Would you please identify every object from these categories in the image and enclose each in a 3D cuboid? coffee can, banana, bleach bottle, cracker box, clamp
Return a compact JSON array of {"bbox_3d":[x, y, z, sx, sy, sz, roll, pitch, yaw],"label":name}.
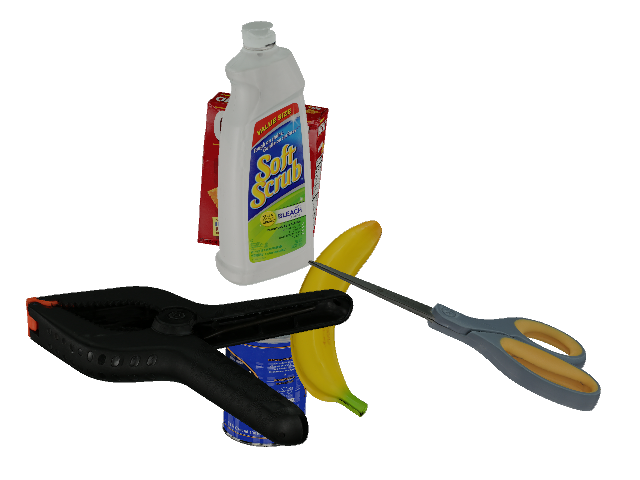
[{"bbox_3d":[-0.065,0.163,1.290,0.103,0.140,0.103,3,17,-1],"label":"coffee can"},{"bbox_3d":[0.011,0.060,0.911,0.069,0.197,0.037,12,-36,-7],"label":"banana"},{"bbox_3d":[-0.060,-0.086,1.041,0.102,0.251,0.068,-16,30,-24],"label":"bleach bottle"},{"bbox_3d":[-0.084,-0.091,1.524,0.164,0.214,0.072,9,21,7],"label":"cracker box"},{"bbox_3d":[-0.084,0.060,0.685,0.210,0.036,0.164,10,25,15],"label":"clamp"}]

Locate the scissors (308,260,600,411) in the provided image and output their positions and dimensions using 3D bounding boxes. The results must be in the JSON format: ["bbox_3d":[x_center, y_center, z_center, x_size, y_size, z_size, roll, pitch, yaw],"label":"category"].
[{"bbox_3d":[0.095,0.051,0.710,0.202,0.016,0.096,29,23,18],"label":"scissors"}]
